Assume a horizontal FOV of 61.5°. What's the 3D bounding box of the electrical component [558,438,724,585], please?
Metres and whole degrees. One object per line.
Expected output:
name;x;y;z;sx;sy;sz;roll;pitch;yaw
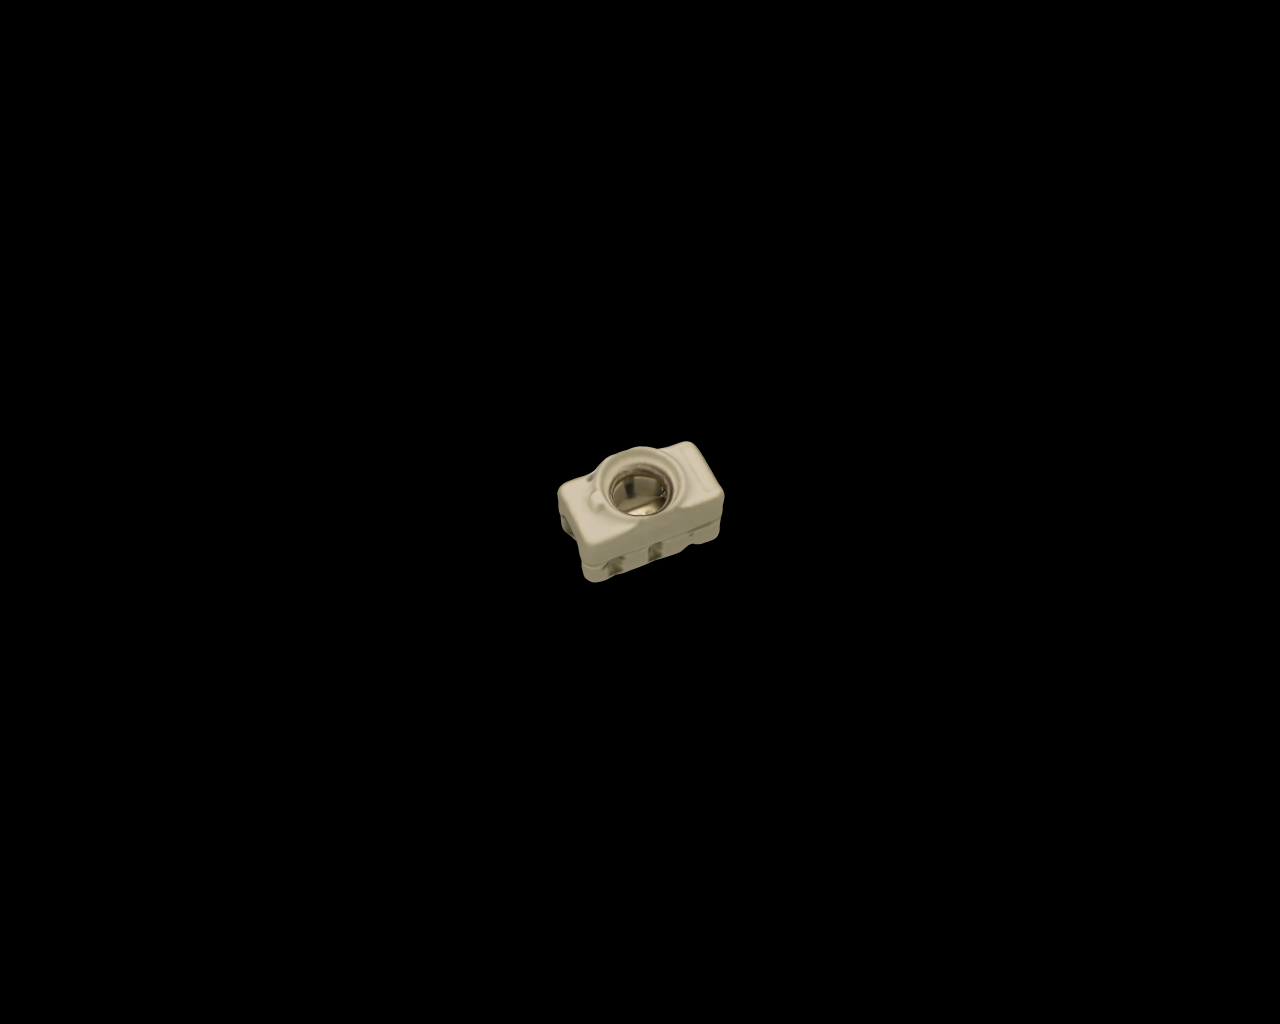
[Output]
electrical component;0.001;-0.003;0.650;0.089;0.050;0.055;-20;-31;-13
